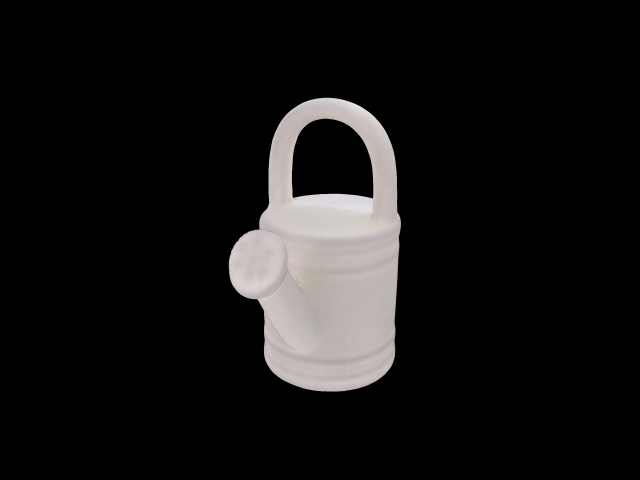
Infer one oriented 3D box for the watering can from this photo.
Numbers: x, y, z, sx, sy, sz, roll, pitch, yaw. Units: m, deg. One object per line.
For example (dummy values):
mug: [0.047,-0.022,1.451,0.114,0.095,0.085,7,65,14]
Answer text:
watering can: [0.006,0.002,0.399,0.101,0.194,0.173,3,22,7]
